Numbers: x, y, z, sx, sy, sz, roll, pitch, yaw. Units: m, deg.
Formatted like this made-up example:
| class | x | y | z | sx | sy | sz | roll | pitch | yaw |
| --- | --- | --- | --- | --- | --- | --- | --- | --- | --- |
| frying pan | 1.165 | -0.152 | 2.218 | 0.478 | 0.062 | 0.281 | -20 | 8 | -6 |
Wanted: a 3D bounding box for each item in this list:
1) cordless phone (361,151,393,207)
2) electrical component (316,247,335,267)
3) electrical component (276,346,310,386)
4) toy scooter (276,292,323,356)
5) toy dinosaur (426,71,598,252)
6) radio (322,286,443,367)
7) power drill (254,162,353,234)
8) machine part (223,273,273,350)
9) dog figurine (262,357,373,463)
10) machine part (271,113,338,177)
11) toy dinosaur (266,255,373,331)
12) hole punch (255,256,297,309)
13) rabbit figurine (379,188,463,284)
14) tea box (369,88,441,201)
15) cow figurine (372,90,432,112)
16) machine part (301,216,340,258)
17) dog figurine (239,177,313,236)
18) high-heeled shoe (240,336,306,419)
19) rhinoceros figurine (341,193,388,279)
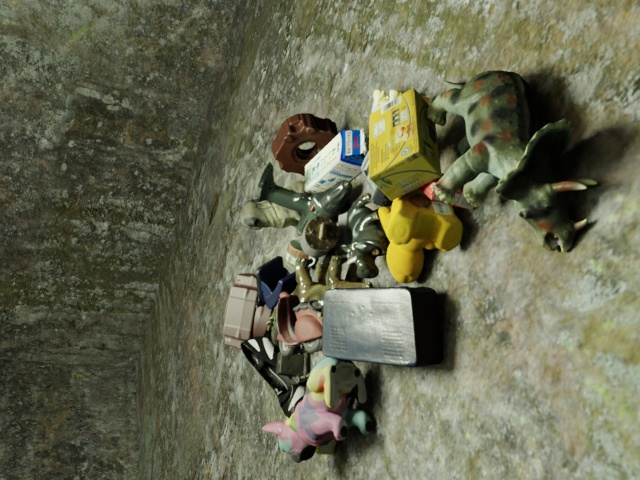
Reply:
| class | x | y | z | sx | sy | sz | roll | pitch | yaw |
| --- | --- | --- | --- | --- | --- | --- | --- | --- | --- |
| cordless phone | 0.138 | -0.156 | 1.061 | 0.184 | 0.089 | 0.146 | -112 | 41 | -56 |
| electrical component | 0.011 | 0.025 | 1.315 | 0.094 | 0.021 | 0.063 | -60 | 31 | 36 |
| electrical component | -0.061 | 0.293 | 1.280 | 0.045 | 0.078 | 0.102 | -36 | 38 | 55 |
| toy scooter | -0.039 | 0.166 | 1.106 | 0.184 | 0.075 | 0.135 | -22 | 77 | 51 |
| toy dinosaur | 0.259 | -0.169 | 0.783 | 0.192 | 0.131 | 0.405 | -36 | 43 | 39 |
| radio | 0.101 | 0.148 | 0.946 | 0.230 | 0.073 | 0.131 | -8 | 81 | 48 |
| power drill | -0.046 | -0.108 | 1.289 | 0.232 | 0.207 | 0.086 | 119 | 169 | -56 |
| machine part | -0.194 | 0.195 | 1.490 | 0.201 | 0.087 | 0.201 | 19 | -99 | -81 |
| dog figurine | -0.018 | 0.333 | 1.056 | 0.219 | 0.108 | 0.191 | -21 | 74 | 38 |
| machine part | -0.031 | -0.233 | 1.346 | 0.179 | 0.179 | 0.056 | -54 | 38 | 42 |
| toy dinosaur | -0.013 | 0.141 | 1.220 | 0.471 | 0.105 | 0.198 | -17 | 65 | 61 |
| hole punch | -0.099 | 0.116 | 1.399 | 0.092 | 0.142 | 0.115 | 14 | 119 | 28 |
| rabbit figurine | 0.152 | -0.007 | 0.939 | 0.162 | 0.122 | 0.173 | -109 | 20 | -51 |
| tea box | 0.137 | -0.159 | 0.885 | 0.098 | 0.068 | 0.170 | -26 | 41 | 33 |
| cow figurine | 0.157 | -0.248 | 1.071 | 0.167 | 0.068 | 0.098 | -141 | 60 | -66 |
| machine part | -0.002 | -0.004 | 1.186 | 0.243 | 0.079 | 0.079 | 133 | 145 | -82 |
| dog figurine | -0.112 | -0.102 | 1.430 | 0.121 | 0.190 | 0.172 | -36 | 46 | 55 |
| high-heeled shoe | -0.118 | 0.344 | 1.308 | 0.086 | 0.145 | 0.249 | -59 | 30 | 37 |
| rhinoceros figurine | 0.089 | -0.007 | 1.052 | 0.112 | 0.073 | 0.190 | -33 | 36 | 23 |
